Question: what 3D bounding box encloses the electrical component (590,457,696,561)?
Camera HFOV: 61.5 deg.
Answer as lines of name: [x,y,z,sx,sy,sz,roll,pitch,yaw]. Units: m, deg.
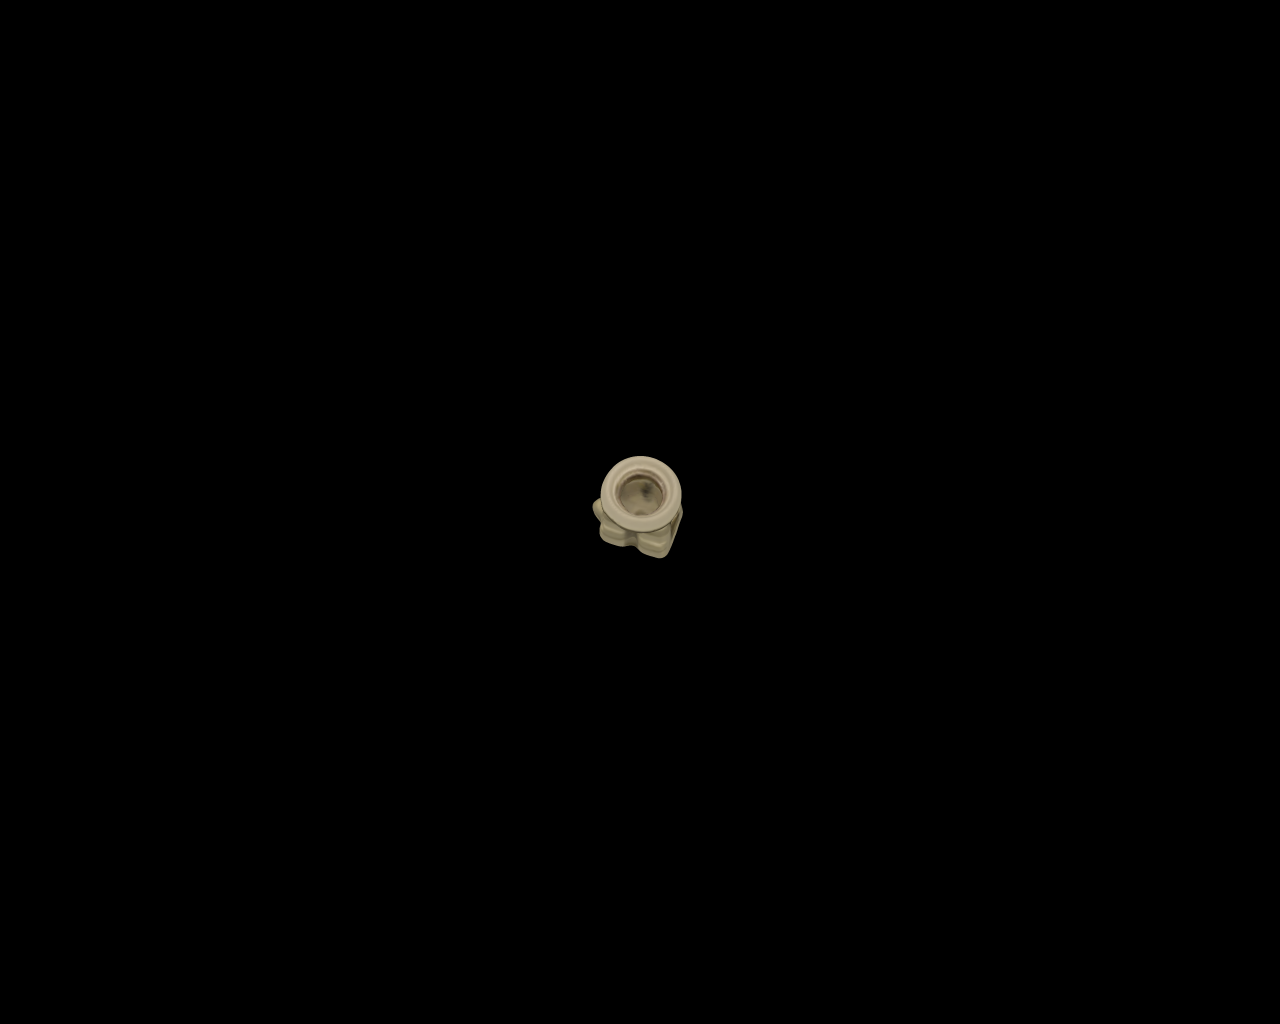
electrical component: [0.001,-0.003,0.650,0.066,0.048,0.055,17,-22,7]
